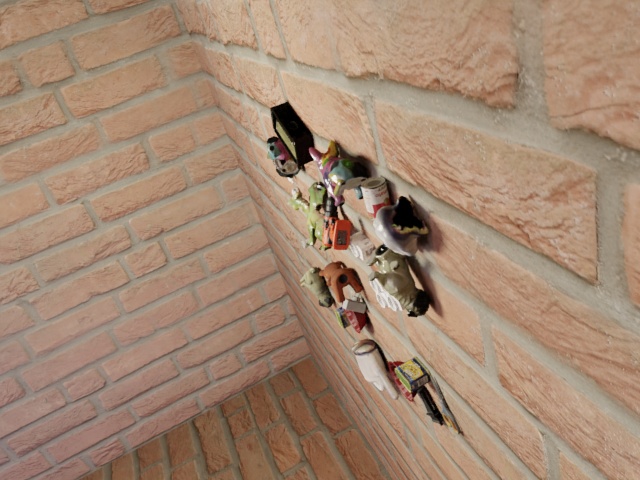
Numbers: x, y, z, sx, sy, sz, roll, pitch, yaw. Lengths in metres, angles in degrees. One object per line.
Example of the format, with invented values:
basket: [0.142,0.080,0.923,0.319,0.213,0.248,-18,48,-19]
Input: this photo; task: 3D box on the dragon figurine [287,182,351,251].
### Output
dragon figurine: [0.006,-0.098,1.955,0.412,0.123,0.239,15,124,52]

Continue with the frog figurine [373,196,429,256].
frog figurine: [0.191,-0.013,1.299,0.138,0.124,0.156,41,148,14]

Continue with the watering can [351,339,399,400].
watering can: [0.234,0.539,2.178,0.224,0.104,0.347,67,167,-4]
